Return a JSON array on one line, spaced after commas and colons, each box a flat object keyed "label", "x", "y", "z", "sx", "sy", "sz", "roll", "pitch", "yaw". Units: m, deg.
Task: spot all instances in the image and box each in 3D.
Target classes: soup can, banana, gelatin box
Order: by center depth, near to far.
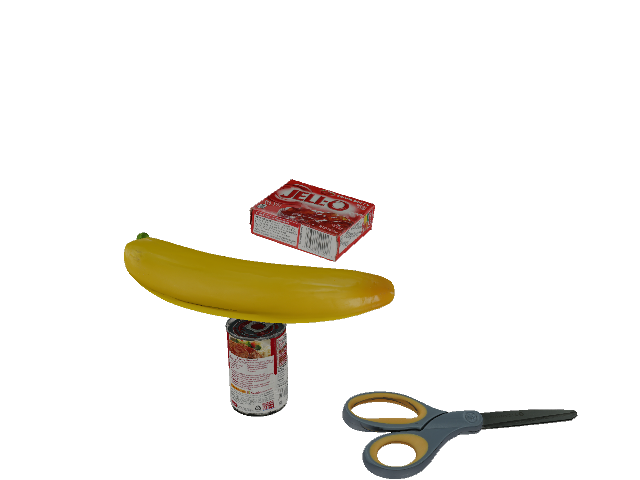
[{"label": "banana", "x": -0.054, "y": 0.023, "z": 0.683, "sx": 0.198, "sy": 0.037, "sz": 0.069, "roll": 12, "pitch": 34, "yaw": 24}, {"label": "gelatin box", "x": -0.007, "y": -0.020, "z": 0.950, "sx": 0.089, "sy": 0.030, "sz": 0.073, "roll": 19, "pitch": 32, "yaw": 23}, {"label": "soup can", "x": -0.071, "y": 0.139, "z": 1.211, "sx": 0.068, "sy": 0.102, "sz": 0.068, "roll": -1, "pitch": 24, "yaw": 0}]

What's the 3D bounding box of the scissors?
[{"label": "scissors", "x": 0.117, "y": 0.164, "z": 0.886, "sx": 0.202, "sy": 0.016, "sz": 0.096, "roll": 7, "pitch": 39, "yaw": 1}]
